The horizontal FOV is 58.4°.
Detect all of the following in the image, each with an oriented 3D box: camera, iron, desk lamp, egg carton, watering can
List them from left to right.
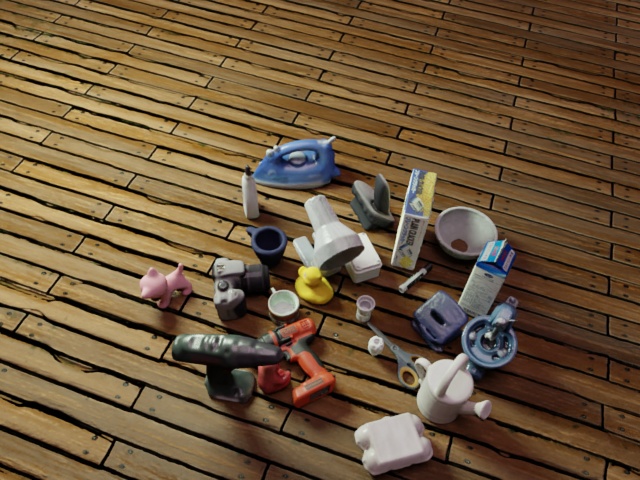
[{"bbox_3d":[-0.189,0.105,1.384,0.137,0.101,0.143,-5,52,-8],"label":"camera"},{"bbox_3d":[-0.071,-0.230,1.629,0.258,0.141,0.118,-8,53,-10],"label":"iron"},{"bbox_3d":[0.013,0.005,1.405,0.118,0.213,0.202,-20,56,-18],"label":"desk lamp"},{"bbox_3d":[0.151,0.420,1.182,0.150,0.069,0.107,-11,54,-12],"label":"egg carton"},{"bbox_3d":[0.277,0.306,1.200,0.172,0.194,0.101,19,53,11],"label":"watering can"}]

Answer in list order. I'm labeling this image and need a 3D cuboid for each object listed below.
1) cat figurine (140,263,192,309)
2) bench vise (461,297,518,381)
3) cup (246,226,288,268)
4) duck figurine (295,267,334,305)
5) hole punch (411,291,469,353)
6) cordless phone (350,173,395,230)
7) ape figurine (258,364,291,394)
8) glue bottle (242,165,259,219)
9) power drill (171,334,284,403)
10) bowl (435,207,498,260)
[{"bbox_3d":[-0.373,0.102,1.362,0.128,0.118,0.067,-34,61,-27],"label":"cat figurine"},{"bbox_3d":[0.389,0.189,1.284,0.121,0.220,0.207,15,52,8],"label":"bench vise"},{"bbox_3d":[-0.139,0.020,1.457,0.117,0.095,0.092,30,56,18],"label":"cup"},{"bbox_3d":[-0.013,0.104,1.407,0.104,0.086,0.078,32,56,19],"label":"duck figurine"},{"bbox_3d":[0.283,0.192,1.356,0.101,0.091,0.108,-28,59,-23],"label":"hole punch"},{"bbox_3d":[0.147,-0.129,1.538,0.094,0.185,0.147,-21,56,-19],"label":"cordless phone"},{"bbox_3d":[-0.105,0.288,1.252,0.077,0.092,0.076,38,59,23],"label":"ape figurine"},{"bbox_3d":[-0.189,-0.137,1.527,0.037,0.173,0.078,-12,54,-12],"label":"glue bottle"},{"bbox_3d":[-0.187,0.261,1.193,0.229,0.208,0.075,9,52,3],"label":"power drill"},{"bbox_3d":[0.382,-0.005,1.528,0.167,0.075,0.167,2,52,-2],"label":"bowl"}]
